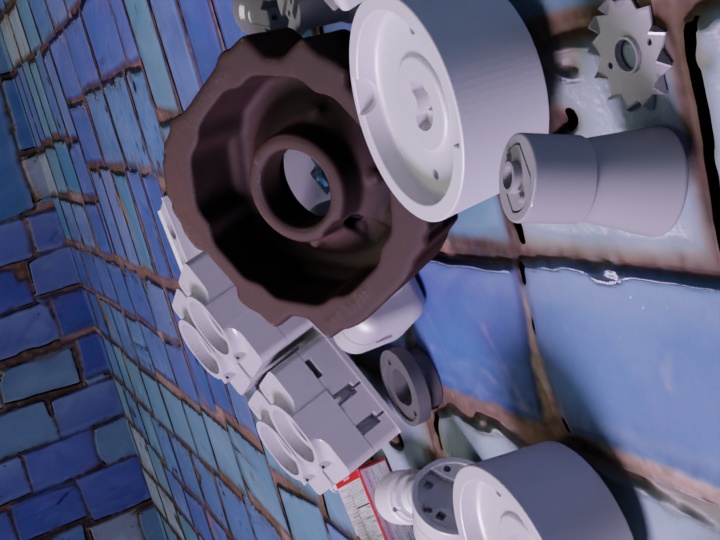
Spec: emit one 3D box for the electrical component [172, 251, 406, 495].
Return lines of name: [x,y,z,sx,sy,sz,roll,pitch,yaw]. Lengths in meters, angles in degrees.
electrical component: [-0.061,0.072,0.793,0.186,0.060,0.105,51,156,7]

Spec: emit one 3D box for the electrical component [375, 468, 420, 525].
electrical component: [0.039,0.165,0.782,0.040,0.040,0.078,68,160,5]

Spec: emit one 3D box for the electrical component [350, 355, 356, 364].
electrical component: [-0.066,0.061,0.908,0.138,0.074,0.052,38,143,56]

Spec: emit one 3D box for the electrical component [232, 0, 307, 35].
electrical component: [-0.058,-0.174,0.724,0.046,0.040,0.040,29,135,52]

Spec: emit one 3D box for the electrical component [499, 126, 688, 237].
electrical component: [0.088,-0.035,0.418,0.044,0.065,0.044,180,90,-74]

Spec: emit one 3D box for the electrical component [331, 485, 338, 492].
electrical component: [-0.021,0.182,0.961,0.061,0.035,0.035,47,150,44]

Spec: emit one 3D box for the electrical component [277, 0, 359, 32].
electrical component: [-0.021,-0.161,0.627,0.040,0.046,0.040,52,153,41]

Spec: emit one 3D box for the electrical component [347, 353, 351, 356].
electrical component: [-0.015,0.038,0.798,0.045,0.045,0.055,63,159,19]

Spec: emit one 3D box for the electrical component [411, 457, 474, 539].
electrical component: [0.060,0.158,0.701,0.055,0.055,0.047,56,159,34]

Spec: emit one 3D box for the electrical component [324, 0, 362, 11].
electrical component: [-0.027,-0.198,0.581,0.121,0.079,0.063,54,176,38]

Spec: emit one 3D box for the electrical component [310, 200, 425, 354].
electrical component: [0.000,0.000,0.710,0.095,0.054,0.059,66,160,13]

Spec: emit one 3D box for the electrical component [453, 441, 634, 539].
electrical component: [0.102,0.142,0.565,0.108,0.060,0.108,52,153,41]

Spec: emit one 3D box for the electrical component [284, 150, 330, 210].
electrical component: [-0.052,-0.057,0.767,0.042,0.081,0.063,-1,138,46]

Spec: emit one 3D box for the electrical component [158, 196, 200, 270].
electrical component: [-0.147,-0.019,1.060,0.121,0.063,0.078,67,160,9]

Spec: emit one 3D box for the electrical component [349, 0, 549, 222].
electrical component: [0.046,-0.083,0.504,0.108,0.060,0.108,53,154,41]
